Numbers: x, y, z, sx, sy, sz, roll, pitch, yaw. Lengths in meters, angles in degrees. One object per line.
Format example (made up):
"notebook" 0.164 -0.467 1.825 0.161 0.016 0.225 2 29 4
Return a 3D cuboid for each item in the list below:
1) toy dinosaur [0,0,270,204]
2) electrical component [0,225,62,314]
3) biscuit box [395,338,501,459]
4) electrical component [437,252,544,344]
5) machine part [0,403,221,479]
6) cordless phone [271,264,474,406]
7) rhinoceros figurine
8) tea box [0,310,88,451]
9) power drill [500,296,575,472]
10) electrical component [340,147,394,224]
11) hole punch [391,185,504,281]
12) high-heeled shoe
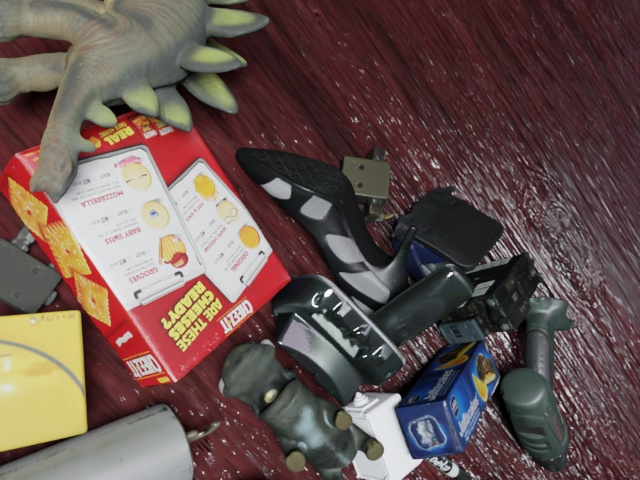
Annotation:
"toy dinosaur" -0.154 -0.213 0.505 0.198 0.105 0.471 18 52 -18
"electrical component" -0.251 0.033 0.447 0.063 0.021 0.094 40 58 -21
"biscuit box" 0.155 0.177 0.628 0.202 0.063 0.059 -21 91 -60
"electrical component" 0.213 0.081 0.705 0.134 0.115 0.058 -38 97 -35
"machine part" -0.190 0.193 0.416 0.243 0.079 0.079 -15 87 -38
"cordless phone" 0.056 0.067 0.554 0.146 0.184 0.089 47 14 -18
"rhinoceros figurine" -0.018 0.169 0.526 0.073 0.112 0.190 -44 120 -6
"tea box" -0.266 0.107 0.388 0.169 0.068 0.098 -3 79 -37
"power drill" 0.312 0.198 0.759 0.231 0.086 0.207 47 55 -43
"electrical component" 0.060 -0.067 0.682 0.078 0.045 0.102 1 73 -6
"hole punch" 0.162 0.004 0.718 0.116 0.092 0.142 39 55 18
"high-heeled shoe" -0.001 -0.002 0.626 0.249 0.145 0.086 28 31 3
